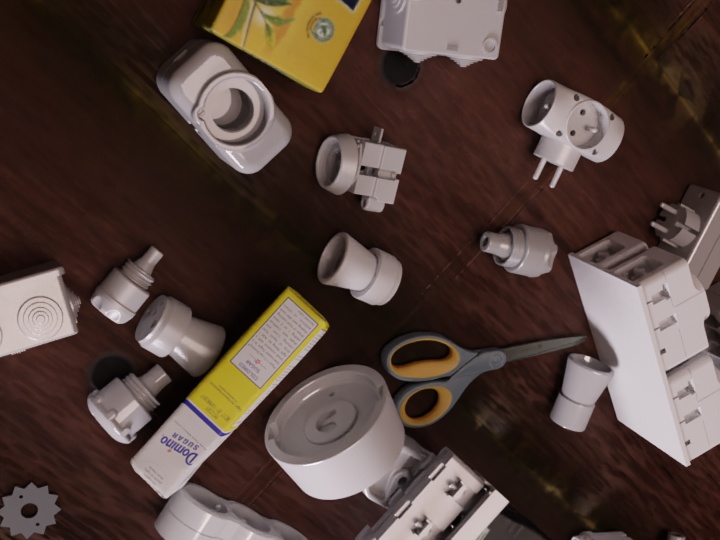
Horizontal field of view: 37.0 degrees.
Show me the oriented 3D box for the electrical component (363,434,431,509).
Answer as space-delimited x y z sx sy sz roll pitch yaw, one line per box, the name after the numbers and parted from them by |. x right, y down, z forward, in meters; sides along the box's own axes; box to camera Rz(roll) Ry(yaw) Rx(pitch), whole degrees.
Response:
0.038 0.177 0.928 0.095 0.059 0.053 34 91 -27 | electrical component

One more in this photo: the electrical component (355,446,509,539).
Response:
0.053 0.208 0.872 0.063 0.079 0.121 43 87 -5 | electrical component

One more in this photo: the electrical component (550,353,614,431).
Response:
0.201 0.115 0.988 0.044 0.044 0.065 13 106 -25 | electrical component

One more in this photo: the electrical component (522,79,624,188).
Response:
0.172 -0.109 0.906 0.077 0.044 0.079 22 97 -26 | electrical component

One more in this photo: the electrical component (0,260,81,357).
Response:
-0.245 0.030 0.747 0.100 0.100 0.048 -17 98 -17 | electrical component

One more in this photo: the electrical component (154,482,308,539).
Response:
-0.110 0.235 0.889 0.138 0.052 0.073 31 92 -28 | electrical component

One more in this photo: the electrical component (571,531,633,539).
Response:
0.238 0.318 1.044 0.057 0.078 0.113 4 104 -27 | electrical component

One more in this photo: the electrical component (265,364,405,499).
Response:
-0.016 0.136 0.870 0.108 0.108 0.060 -35 122 -10 | electrical component

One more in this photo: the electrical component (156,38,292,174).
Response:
-0.097 -0.119 0.783 0.054 0.059 0.095 -44 117 -5 | electrical component

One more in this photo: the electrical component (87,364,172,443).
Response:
-0.174 0.099 0.827 0.062 0.048 0.048 -41 117 -14 | electrical component

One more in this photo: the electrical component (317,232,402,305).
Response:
0.000 0.000 0.868 0.055 0.045 0.045 25 95 -27 | electrical component

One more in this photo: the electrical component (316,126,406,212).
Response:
-0.001 -0.081 0.843 0.055 0.048 0.066 7 103 -32 | electrical component

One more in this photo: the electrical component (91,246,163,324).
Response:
-0.171 0.009 0.806 0.035 0.035 0.061 41 86 -27 | electrical component

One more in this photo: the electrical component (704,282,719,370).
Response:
0.369 0.052 1.034 0.076 0.047 0.083 -27 114 -13 | electrical component

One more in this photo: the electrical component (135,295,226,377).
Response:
-0.138 0.050 0.826 0.055 0.045 0.045 35 91 -27 | electrical component

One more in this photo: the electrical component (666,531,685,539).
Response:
0.315 0.297 1.089 0.048 0.048 0.062 8 95 -24 | electrical component

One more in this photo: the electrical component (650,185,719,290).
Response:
0.295 -0.037 0.977 0.076 0.047 0.083 24 96 -27 | electrical component

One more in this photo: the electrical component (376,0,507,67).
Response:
0.066 -0.209 0.830 0.100 0.048 0.099 1 105 -23 | electrical component

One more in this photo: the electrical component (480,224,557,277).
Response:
0.133 -0.019 0.918 0.062 0.043 0.043 12 101 -24 | electrical component

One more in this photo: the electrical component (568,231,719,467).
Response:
0.263 0.066 0.962 0.060 0.105 0.186 -27 114 -13 | electrical component
